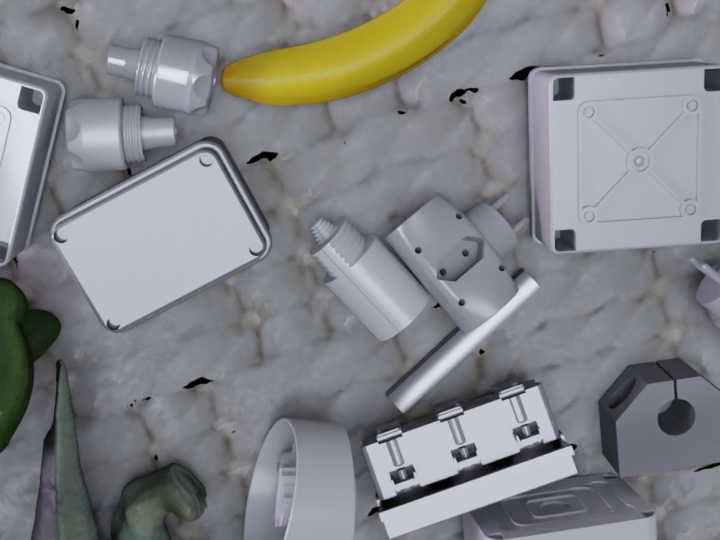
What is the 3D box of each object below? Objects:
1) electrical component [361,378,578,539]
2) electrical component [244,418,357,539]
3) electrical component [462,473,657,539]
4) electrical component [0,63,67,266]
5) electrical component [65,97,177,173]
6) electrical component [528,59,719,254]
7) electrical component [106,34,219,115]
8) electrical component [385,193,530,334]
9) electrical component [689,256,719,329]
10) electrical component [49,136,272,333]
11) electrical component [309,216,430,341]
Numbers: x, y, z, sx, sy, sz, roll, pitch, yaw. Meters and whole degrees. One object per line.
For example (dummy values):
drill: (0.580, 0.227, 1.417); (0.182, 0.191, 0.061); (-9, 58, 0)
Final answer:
electrical component: (0.065, 0.115, 0.678); (0.121, 0.079, 0.063); (-20, 89, 1)
electrical component: (-0.037, 0.141, 0.664); (0.064, 0.099, 0.099); (1, 103, -11)
electrical component: (0.127, 0.177, 0.689); (0.113, 0.078, 0.057); (-6, 101, -8)
electrical component: (-0.238, -0.070, 0.619); (0.109, 0.056, 0.108); (15, 102, -7)
electrical component: (-0.139, -0.080, 0.631); (0.062, 0.043, 0.043); (-3, 103, -5)
electrical component: (0.160, -0.069, 0.649); (0.109, 0.056, 0.108); (-4, 104, -4)
electrical component: (-0.115, -0.116, 0.624); (0.062, 0.043, 0.043); (11, 102, -6)
electrical component: (0.069, -0.015, 0.660); (0.079, 0.043, 0.077); (-40, 91, -13)
electrical component: (0.236, 0.018, 0.665); (0.079, 0.077, 0.044); (37, 98, -11)
electrical component: (-0.116, -0.022, 0.639); (0.113, 0.057, 0.078); (-27, 104, 2)
electrical component: (0.000, 0.000, 0.660); (0.043, 0.043, 0.081); (-42, 103, 6)
